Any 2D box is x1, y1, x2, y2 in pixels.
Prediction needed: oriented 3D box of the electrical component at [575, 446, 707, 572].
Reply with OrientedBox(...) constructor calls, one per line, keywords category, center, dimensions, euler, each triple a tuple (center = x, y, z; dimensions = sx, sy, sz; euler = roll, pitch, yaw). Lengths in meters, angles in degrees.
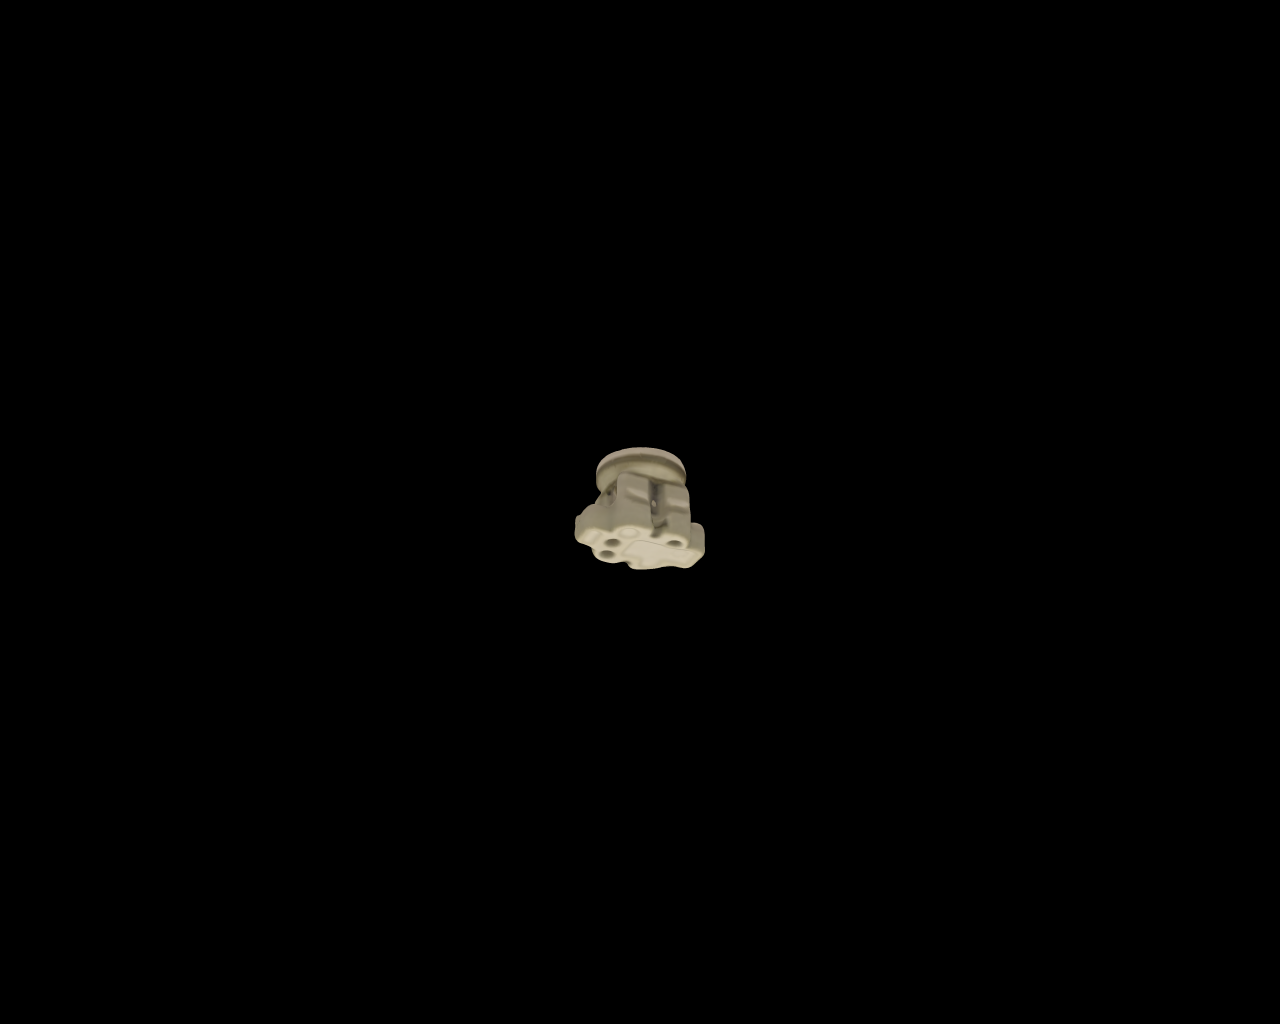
OrientedBox(category="electrical component", center=(0.001, -0.003, 0.650), dimensions=(0.078, 0.057, 0.058), euler=(13, -32, -22))
